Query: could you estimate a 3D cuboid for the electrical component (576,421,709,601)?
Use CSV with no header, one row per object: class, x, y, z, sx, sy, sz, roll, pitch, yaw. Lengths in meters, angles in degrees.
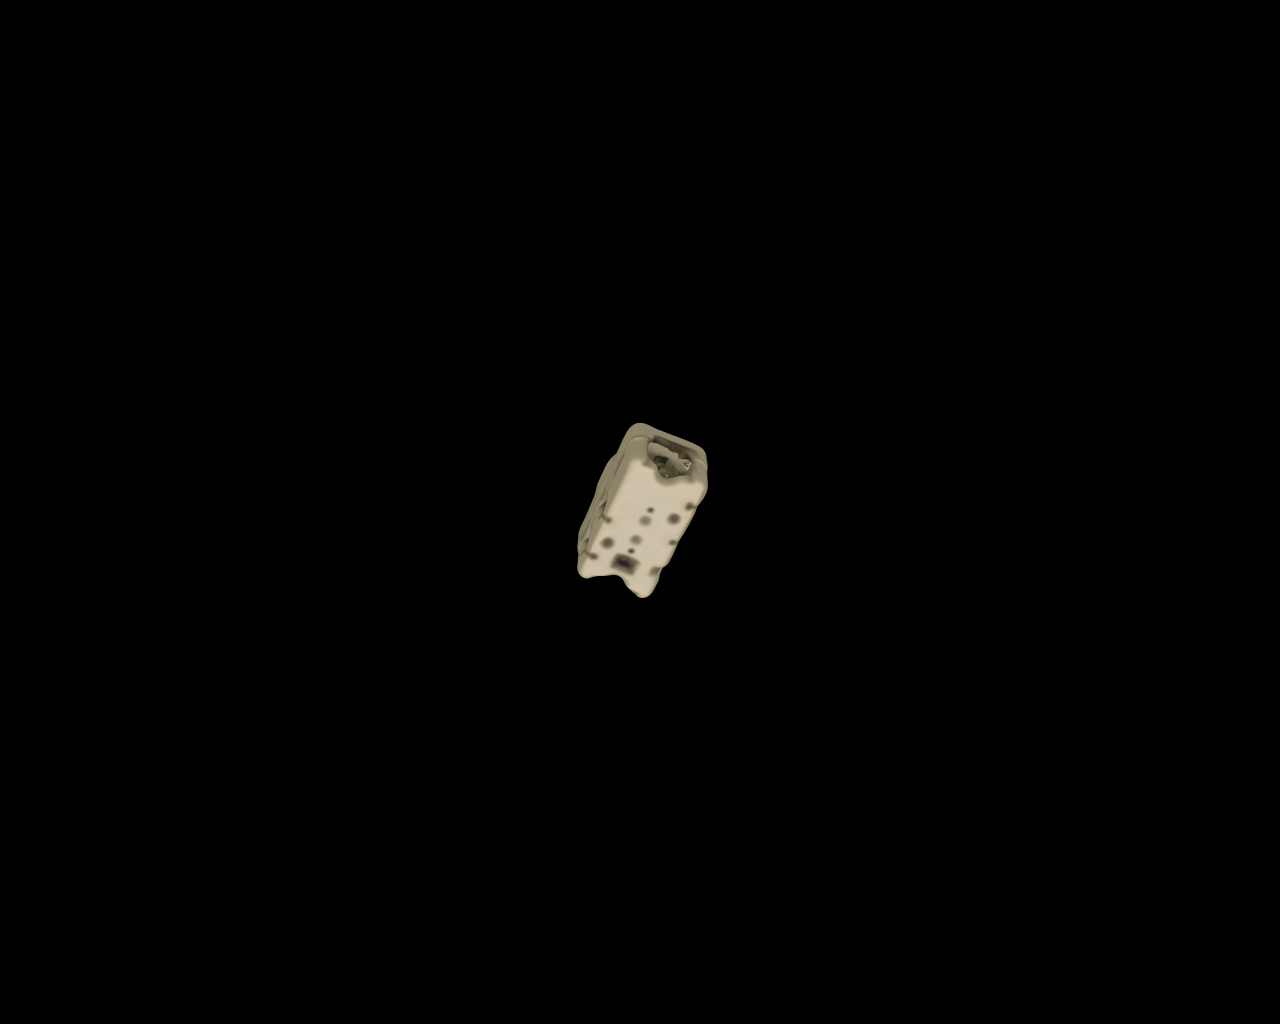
electrical component,0.001,-0.003,0.650,0.050,0.089,0.056,21,28,-12
